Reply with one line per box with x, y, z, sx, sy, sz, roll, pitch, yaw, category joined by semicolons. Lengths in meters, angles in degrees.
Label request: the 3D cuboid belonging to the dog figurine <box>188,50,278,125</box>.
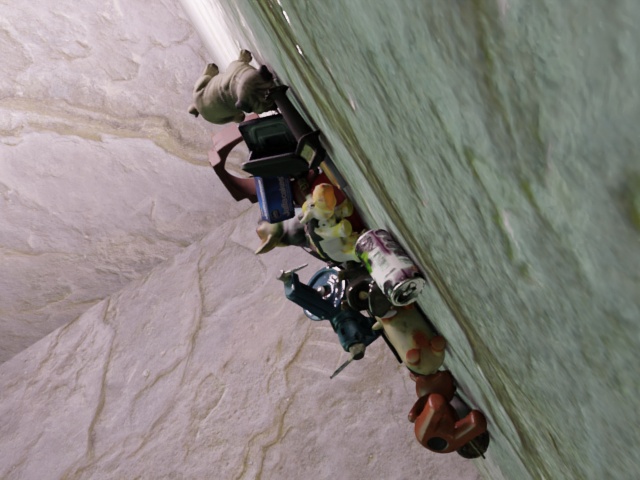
-0.157;-0.248;0.941;0.121;0.172;0.191;47;-169;-24;dog figurine

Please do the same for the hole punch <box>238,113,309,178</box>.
-0.079;-0.164;0.956;0.115;0.142;0.092;26;-127;-76;hole punch

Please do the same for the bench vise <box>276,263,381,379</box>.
0.009;0.131;1.068;0.240;0.129;0.224;32;-143;-36;bench vise

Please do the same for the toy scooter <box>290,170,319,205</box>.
-0.040;-0.136;1.128;0.135;0.075;0.184;59;-174;-18;toy scooter

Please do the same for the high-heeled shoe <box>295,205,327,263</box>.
-0.008;-0.057;1.364;0.086;0.145;0.249;7;-150;-48;high-heeled shoe

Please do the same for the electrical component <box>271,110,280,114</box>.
-0.064;-0.209;1.072;0.102;0.045;0.078;53;148;39;electrical component

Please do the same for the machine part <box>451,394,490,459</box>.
0.294;0.389;1.152;0.079;0.079;0.243;58;179;-12;machine part

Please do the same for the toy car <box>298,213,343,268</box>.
-0.002;-0.003;1.075;0.089;0.053;0.202;58;-178;-19;toy car

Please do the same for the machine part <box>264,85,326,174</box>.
-0.034;-0.168;0.798;0.139;0.039;0.084;58;171;8;machine part

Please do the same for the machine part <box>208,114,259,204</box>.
-0.170;-0.210;1.387;0.200;0.201;0.087;58;-179;-43;machine part

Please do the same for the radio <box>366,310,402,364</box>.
0.161;0.183;1.225;0.131;0.073;0.229;55;176;33;radio

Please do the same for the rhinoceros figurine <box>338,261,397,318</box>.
0.088;0.079;0.894;0.190;0.112;0.073;-59;-35;-78;rhinoceros figurine

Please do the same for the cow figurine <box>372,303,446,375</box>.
0.149;0.153;0.951;0.195;0.085;0.127;55;171;40;cow figurine

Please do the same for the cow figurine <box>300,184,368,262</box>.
0.012;-0.028;0.902;0.167;0.098;0.068;55;-140;-40;cow figurine

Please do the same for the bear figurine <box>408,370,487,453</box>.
0.241;0.310;1.049;0.120;0.131;0.196;24;-146;-1;bear figurine

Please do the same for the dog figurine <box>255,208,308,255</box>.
-0.044;-0.006;1.263;0.191;0.219;0.108;58;-178;-2;dog figurine

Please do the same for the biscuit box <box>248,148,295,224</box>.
-0.098;-0.136;1.062;0.063;0.059;0.202;30;133;61;biscuit box

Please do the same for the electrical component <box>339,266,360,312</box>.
0.087;0.108;1.312;0.134;0.115;0.058;56;-178;39;electrical component
